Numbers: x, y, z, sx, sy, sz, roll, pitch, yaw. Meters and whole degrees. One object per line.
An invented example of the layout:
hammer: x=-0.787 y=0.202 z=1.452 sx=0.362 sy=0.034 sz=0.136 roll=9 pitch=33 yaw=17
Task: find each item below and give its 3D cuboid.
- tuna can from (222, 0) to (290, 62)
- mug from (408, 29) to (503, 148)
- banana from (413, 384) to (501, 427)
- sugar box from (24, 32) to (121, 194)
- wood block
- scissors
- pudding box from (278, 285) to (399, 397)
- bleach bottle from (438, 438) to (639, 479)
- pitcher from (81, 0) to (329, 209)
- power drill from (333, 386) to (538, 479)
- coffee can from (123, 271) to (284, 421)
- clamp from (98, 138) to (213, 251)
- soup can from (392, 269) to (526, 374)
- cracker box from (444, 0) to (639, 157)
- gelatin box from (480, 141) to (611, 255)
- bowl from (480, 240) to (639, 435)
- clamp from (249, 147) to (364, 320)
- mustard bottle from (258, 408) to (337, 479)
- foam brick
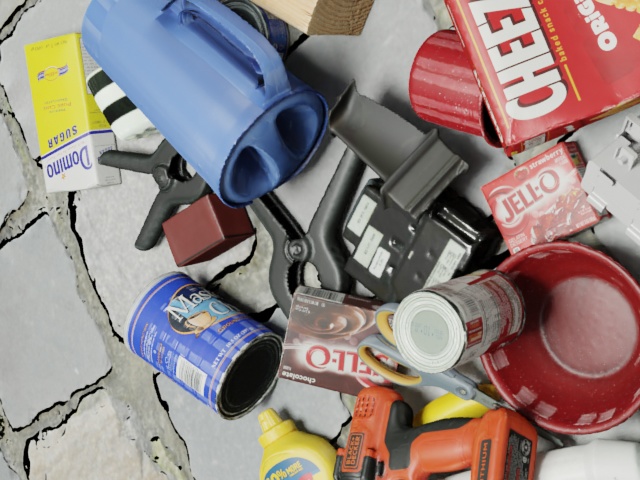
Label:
tuna can: x=-0.074 y=-0.202 z=1.075 sx=0.086 sy=0.033 sz=0.086 roll=7 pitch=102 yaw=36
mug: x=0.135 y=-0.142 z=0.902 sx=0.082 sy=0.093 sz=0.117 roll=22 pitch=79 yaw=38
banana: x=0.102 y=0.203 z=1.009 sx=0.069 sy=0.037 sz=0.198 roll=24 pitch=116 yaw=5
sugar box: x=-0.287 y=-0.145 z=1.237 sx=0.094 sy=0.048 sz=0.176 roll=-5 pitch=93 yaw=37
wood block: x=-0.046 y=-0.278 z=1.008 sx=0.206 sy=0.090 sz=0.091 roll=36 pitch=118 yaw=27
scissors: x=0.121 y=0.113 z=0.935 sx=0.202 sy=0.016 sz=0.096 roll=17 pitch=130 yaw=28
pudding box: x=0.023 y=0.099 z=1.020 sx=0.113 sy=0.039 sz=0.090 roll=13 pitch=107 yaw=7
bleach bottle: x=0.198 y=0.232 z=0.917 sx=0.251 sy=0.068 sz=0.102 roll=-24 pitch=110 yaw=31
pitcher: x=-0.115 y=-0.159 z=1.008 sx=0.243 sy=0.144 sz=0.149 roll=43 pitch=105 yaw=23
power drill: x=0.088 y=0.213 z=0.913 sx=0.188 sy=0.057 sz=0.184 roll=-9 pitch=61 yaw=42
coffee can: x=-0.121 y=0.109 z=1.117 sx=0.140 sy=0.102 sz=0.103 roll=30 pitch=114 yaw=29
clamp: x=-0.171 y=-0.076 z=1.163 sx=0.172 sy=0.039 sz=0.120 roll=-35 pitch=89 yaw=30
soup can: x=0.113 y=0.065 z=0.863 sx=0.069 sy=0.102 sz=0.068 roll=7 pitch=102 yaw=37
cracker box: x=0.209 y=-0.179 z=0.790 sx=0.214 sy=0.072 sz=0.164 roll=-22 pitch=84 yaw=9
gelatin box: x=0.189 y=-0.032 z=0.906 sx=0.089 sy=0.030 sz=0.073 roll=-30 pitch=79 yaw=36
bowl: x=0.213 y=0.077 z=0.889 sx=0.162 sy=0.055 sz=0.162 roll=7 pitch=101 yaw=36
clamp: x=-0.007 y=0.001 z=1.055 sx=0.165 sy=0.036 sz=0.210 roll=-14 pitch=88 yaw=36
mustard bottle: x=-0.009 y=0.257 z=1.083 sx=0.096 sy=0.058 sz=0.192 roll=-41 pitch=73 yaw=33
foam brick: x=-0.118 y=-0.012 z=1.127 sx=0.078 sy=0.052 sz=0.051 roll=-29 pitch=80 yaw=35
